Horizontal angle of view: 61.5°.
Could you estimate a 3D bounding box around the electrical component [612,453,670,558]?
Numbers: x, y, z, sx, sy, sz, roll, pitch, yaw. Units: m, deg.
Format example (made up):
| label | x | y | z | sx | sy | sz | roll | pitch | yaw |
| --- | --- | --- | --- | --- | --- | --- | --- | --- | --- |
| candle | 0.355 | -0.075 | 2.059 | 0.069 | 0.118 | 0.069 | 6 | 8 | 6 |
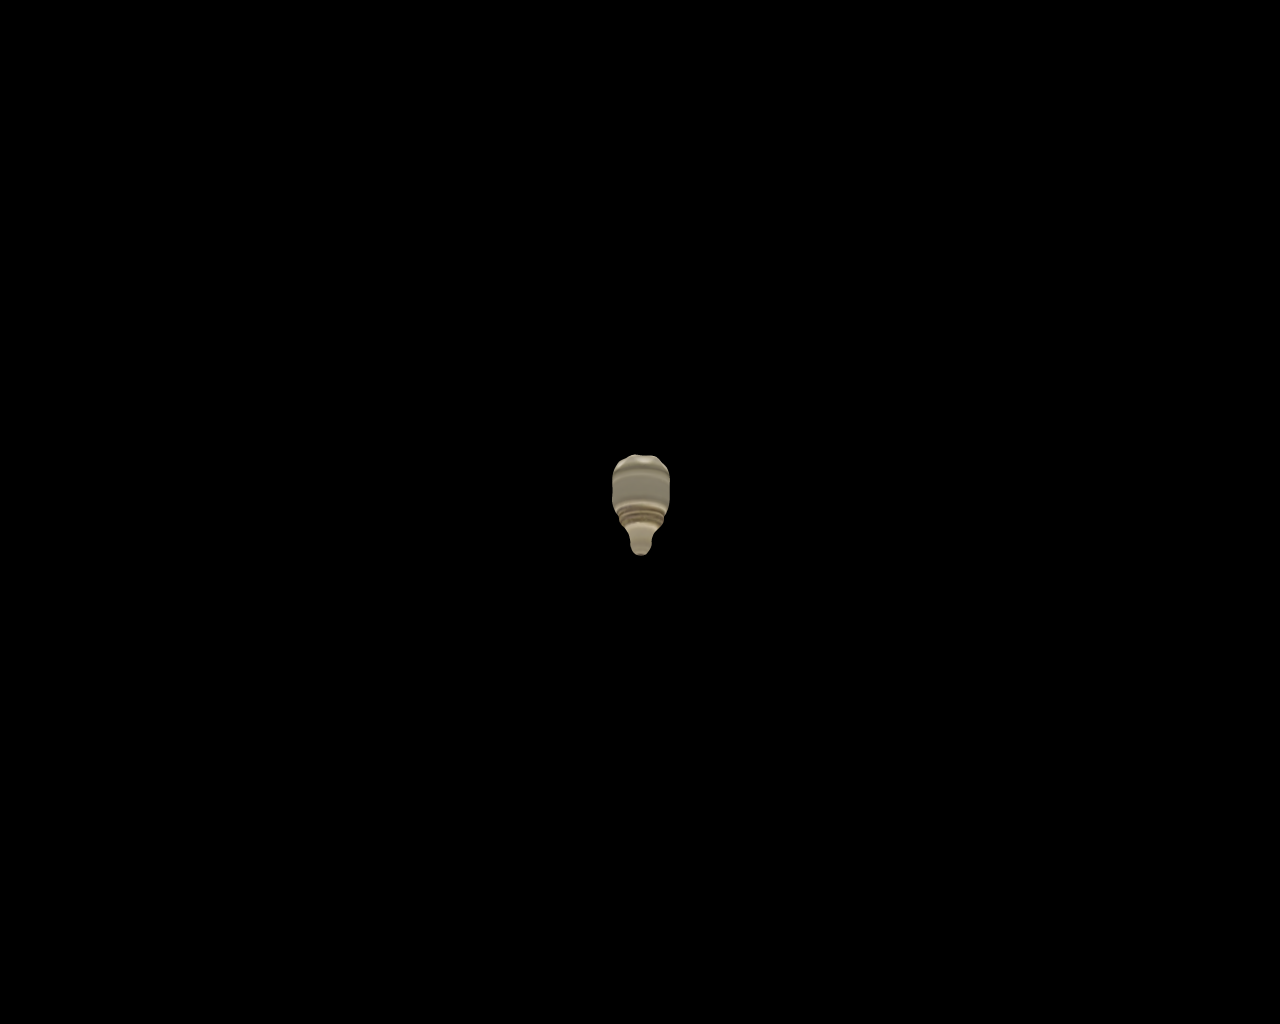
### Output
| label | x | y | z | sx | sy | sz | roll | pitch | yaw |
| --- | --- | --- | --- | --- | --- | --- | --- | --- | --- |
| electrical component | 0.001 | -0.003 | 0.650 | 0.035 | 0.061 | 0.035 | 0 | -20 | 0 |
